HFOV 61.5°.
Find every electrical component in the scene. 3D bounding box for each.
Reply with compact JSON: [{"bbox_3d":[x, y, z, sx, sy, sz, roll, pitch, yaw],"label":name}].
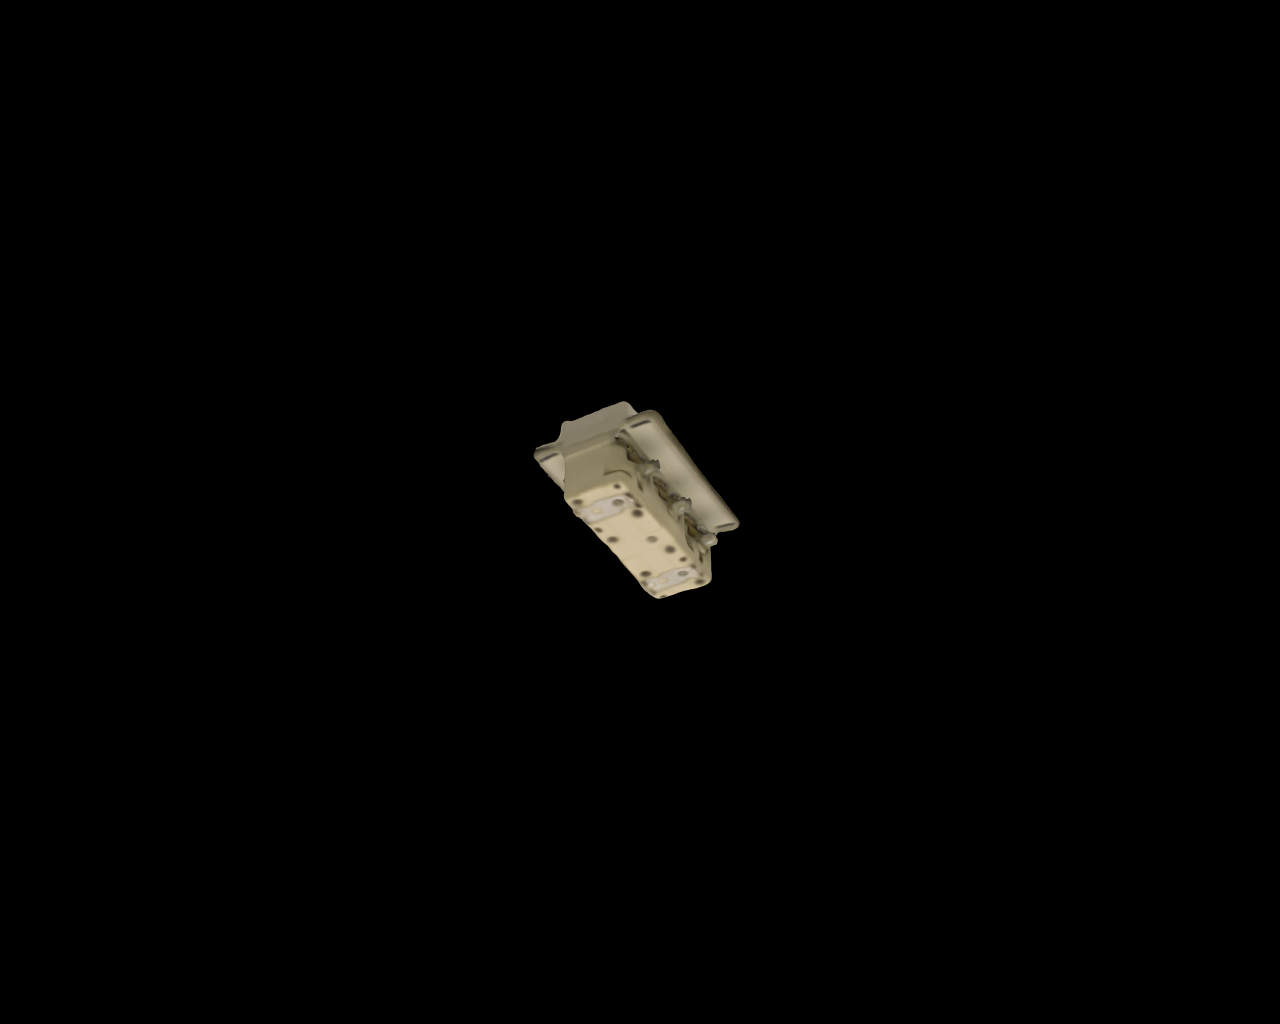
[{"bbox_3d":[0.001,-0.003,0.650,0.078,0.063,0.121,-17,-41,21],"label":"electrical component"}]
